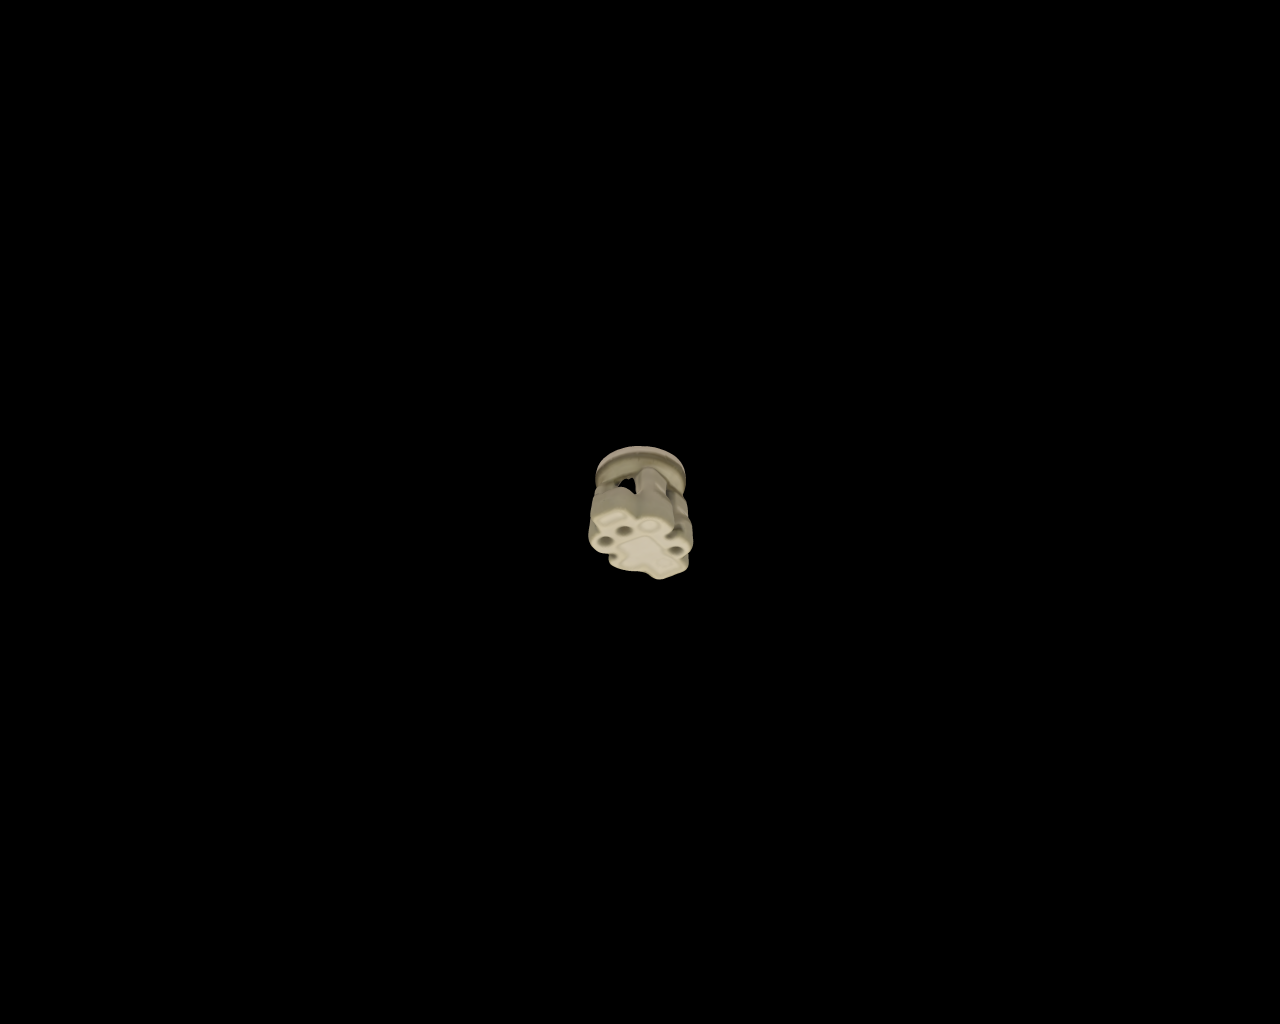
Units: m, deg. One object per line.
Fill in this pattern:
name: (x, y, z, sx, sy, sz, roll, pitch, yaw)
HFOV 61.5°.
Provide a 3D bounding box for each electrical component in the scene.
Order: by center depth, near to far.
electrical component: (0.001, -0.003, 0.650, 0.058, 0.057, 0.078, -20, -40, 25)
